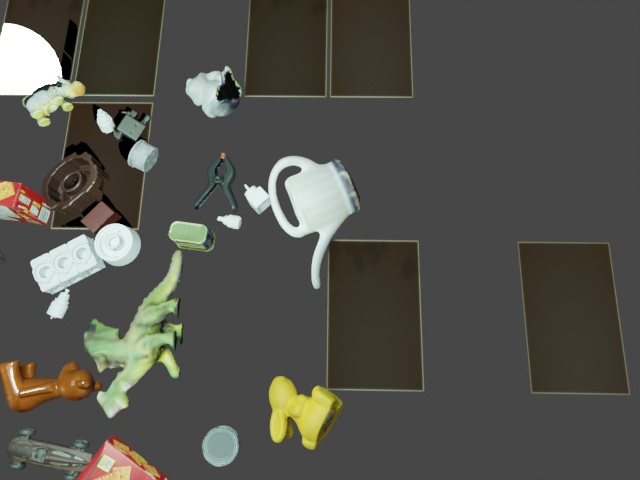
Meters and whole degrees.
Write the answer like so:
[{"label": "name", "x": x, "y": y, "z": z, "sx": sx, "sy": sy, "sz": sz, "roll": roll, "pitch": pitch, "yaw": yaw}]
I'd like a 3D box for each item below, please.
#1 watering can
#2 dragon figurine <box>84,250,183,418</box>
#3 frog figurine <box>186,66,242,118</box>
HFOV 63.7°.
[{"label": "watering can", "x": 0.004, "y": -0.068, "z": 1.343, "sx": 0.225, "sy": 0.103, "sz": 0.348, "roll": -23, "pitch": 88, "yaw": -6}, {"label": "dragon figurine", "x": -0.456, "y": 0.219, "z": 1.255, "sx": 0.243, "sy": 0.119, "sz": 0.419, "roll": -5, "pitch": 58, "yaw": -3}, {"label": "frog figurine", "x": -0.305, "y": -0.410, "z": 1.454, "sx": 0.159, "sy": 0.122, "sz": 0.138, "roll": -3, "pitch": 82, "yaw": 37}]
